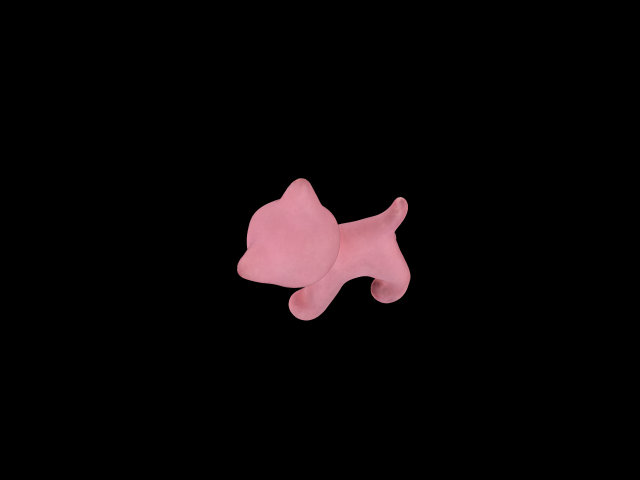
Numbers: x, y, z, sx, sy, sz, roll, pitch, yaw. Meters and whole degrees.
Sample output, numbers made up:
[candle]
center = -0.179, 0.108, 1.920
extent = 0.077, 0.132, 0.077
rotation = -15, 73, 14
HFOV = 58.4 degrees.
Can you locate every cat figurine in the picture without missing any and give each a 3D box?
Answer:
[cat figurine]
center = 0.004, 0.001, 0.400
extent = 0.128, 0.118, 0.067
rotation = -15, 58, -9
